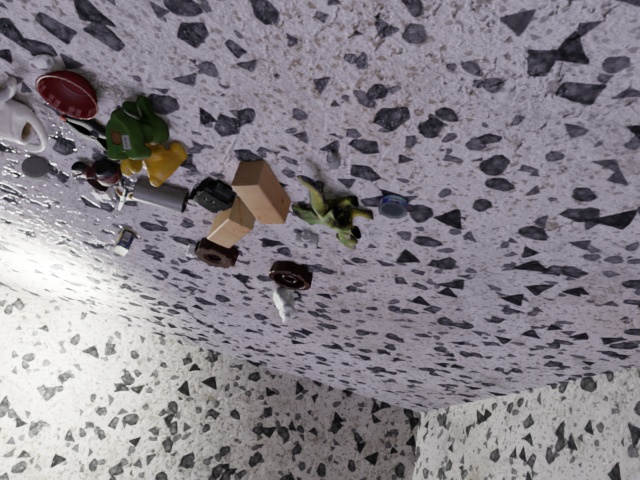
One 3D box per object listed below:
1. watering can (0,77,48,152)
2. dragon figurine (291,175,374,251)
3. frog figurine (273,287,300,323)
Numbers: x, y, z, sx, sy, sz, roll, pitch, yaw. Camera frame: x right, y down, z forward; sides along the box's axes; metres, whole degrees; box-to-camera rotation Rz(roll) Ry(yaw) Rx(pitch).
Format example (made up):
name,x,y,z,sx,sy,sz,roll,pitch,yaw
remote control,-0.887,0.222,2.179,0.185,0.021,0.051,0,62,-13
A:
name,x,y,z,sx,sy,sz,roll,pitch,yaw
watering can,-0.894,-0.365,1.447,0.224,0.106,0.341,17,152,-4
dragon figurine,0.005,-0.080,1.581,0.242,0.124,0.405,-6,146,46
frog figurine,-0.154,0.286,2.245,0.123,0.163,0.134,13,151,3
